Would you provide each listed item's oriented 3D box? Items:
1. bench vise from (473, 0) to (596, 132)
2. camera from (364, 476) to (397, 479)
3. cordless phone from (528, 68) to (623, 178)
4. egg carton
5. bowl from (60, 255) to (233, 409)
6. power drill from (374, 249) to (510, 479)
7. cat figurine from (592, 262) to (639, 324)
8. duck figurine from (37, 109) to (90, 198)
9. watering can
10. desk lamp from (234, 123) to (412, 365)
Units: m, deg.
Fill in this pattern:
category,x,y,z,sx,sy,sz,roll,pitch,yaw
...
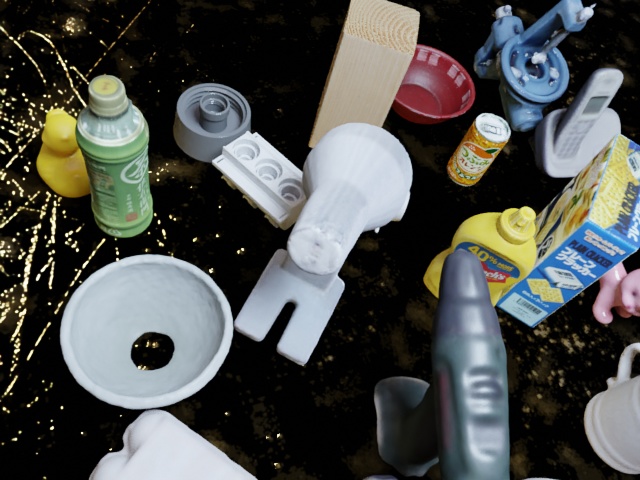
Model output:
category,x,y,z,sx,sy,sz,roll,pitch,yaw
bench vise,0.325,-0.310,0.903,0.122,0.219,0.207,-21,67,-25
camera,0.101,0.301,0.542,0.137,0.101,0.143,6,58,-11
cordless phone,0.419,-0.182,0.870,0.148,0.185,0.094,-10,62,-20
egg carton,-0.136,0.238,0.538,0.150,0.069,0.107,33,57,7
bowl,-0.179,0.104,0.605,0.167,0.074,0.167,7,58,-11
power drill,0.120,0.152,0.574,0.076,0.208,0.229,4,58,-12
cat figurine,0.416,0.056,0.765,0.067,0.117,0.127,-10,62,-20
duck figurine,-0.307,-0.111,0.696,0.078,0.086,0.104,-17,65,-23
watering can,0.396,0.196,0.628,0.101,0.194,0.172,-29,70,-27
desk lamp,0.006,0.002,0.632,0.118,0.213,0.203,26,56,2
